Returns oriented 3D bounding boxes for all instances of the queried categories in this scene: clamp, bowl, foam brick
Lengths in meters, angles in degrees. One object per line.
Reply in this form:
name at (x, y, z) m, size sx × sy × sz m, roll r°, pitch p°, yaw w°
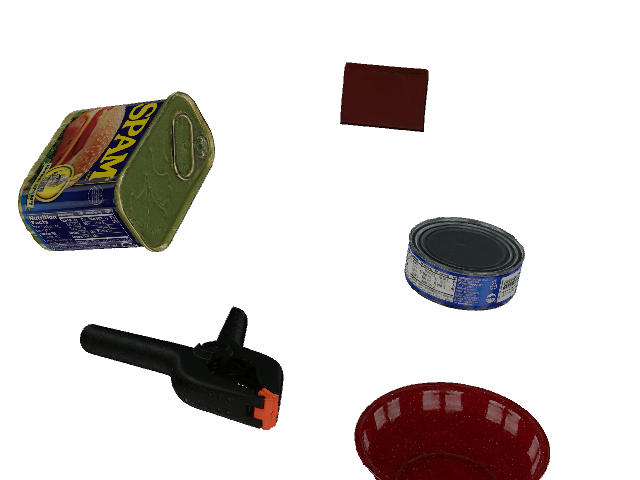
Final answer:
clamp at (-0.088, 0.104, 0.921) m, size 0.164 × 0.036 × 0.210 m, roll -9°, pitch 22°, yaw -39°
bowl at (0.108, 0.187, 0.897) m, size 0.162 × 0.055 × 0.162 m, roll 0°, pitch 28°, yaw 0°
foam brick at (0.058, -0.131, 0.971) m, size 0.078 × 0.051 × 0.053 m, roll 6°, pitch 16°, yaw 4°

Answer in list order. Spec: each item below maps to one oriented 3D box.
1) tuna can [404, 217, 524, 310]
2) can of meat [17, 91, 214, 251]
tuna can at (0.106, 0.017, 0.792) m, size 0.086 × 0.034 × 0.086 m, roll 5°, pitch 28°, yaw -3°
can of meat at (-0.125, -0.040, 0.652) m, size 0.084 × 0.102 × 0.057 m, roll -3°, pitch -45°, yaw 29°
